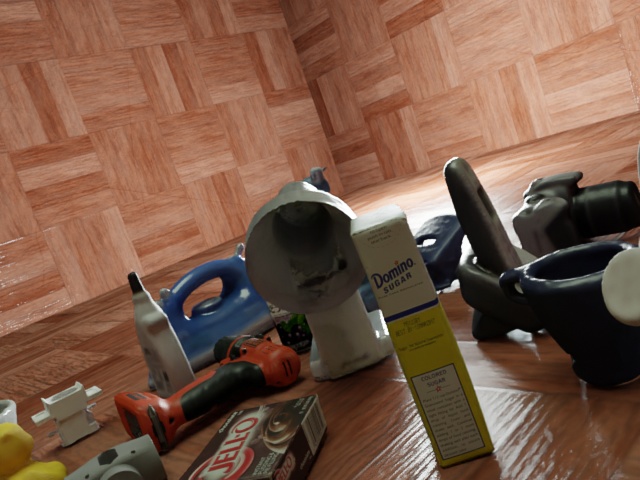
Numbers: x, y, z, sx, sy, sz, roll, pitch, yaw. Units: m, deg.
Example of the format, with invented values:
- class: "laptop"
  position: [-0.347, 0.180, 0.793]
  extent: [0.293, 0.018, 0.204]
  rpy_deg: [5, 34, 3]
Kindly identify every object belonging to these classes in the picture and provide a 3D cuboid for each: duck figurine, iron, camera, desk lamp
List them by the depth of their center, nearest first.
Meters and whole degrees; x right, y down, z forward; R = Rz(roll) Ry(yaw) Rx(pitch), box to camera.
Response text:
- class: "duck figurine"
  position: [-0.302, 0.225, 0.569]
  extent: [0.104, 0.086, 0.078]
  rpy_deg: [-11, 11, 47]
- class: "desk lamp"
  position: [0.000, 0.040, 0.628]
  extent: [0.118, 0.213, 0.203]
  rpy_deg: [-19, 8, 3]
- class: "camera"
  position: [0.343, -0.040, 0.761]
  extent: [0.136, 0.101, 0.143]
  rpy_deg: [-13, 10, 40]
- class: "iron"
  position: [-0.180, 0.107, 0.889]
  extent: [0.118, 0.141, 0.259]
  rpy_deg: [-12, 10, 43]

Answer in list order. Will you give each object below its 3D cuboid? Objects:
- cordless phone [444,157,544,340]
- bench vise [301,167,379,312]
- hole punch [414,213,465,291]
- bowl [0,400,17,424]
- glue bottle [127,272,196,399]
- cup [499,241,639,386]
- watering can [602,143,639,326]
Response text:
- class: "cordless phone"
  position: [0.183, -0.005, 0.598]
  extent: [0.094, 0.185, 0.148]
  rpy_deg: [-16, 8, 22]
- class: "bench vise"
  position: [-0.001, 0.007, 0.844]
  extent: [0.122, 0.220, 0.206]
  rpy_deg: [-25, 10, -37]
- class: "hole punch"
  position: [0.167, 0.017, 0.835]
  extent: [0.101, 0.091, 0.108]
  rpy_deg: [-23, 8, -25]
- class: "bowl"
  position: [-0.436, 0.263, 0.679]
  extent: [0.167, 0.075, 0.167]
  rpy_deg: [-19, 8, 3]
- class: "glue bottle"
  position: [-0.210, 0.122, 0.735]
  extent: [0.037, 0.173, 0.078]
  rpy_deg: [-26, 10, -37]
- class: "cup"
  position: [0.198, 0.060, 0.440]
  extent: [0.092, 0.095, 0.117]
  rpy_deg: [-26, 10, -38]
- class: "watering can"
  position: [0.237, 0.009, 0.326]
  extent: [0.100, 0.194, 0.173]
  rpy_deg: [-12, 11, 46]
